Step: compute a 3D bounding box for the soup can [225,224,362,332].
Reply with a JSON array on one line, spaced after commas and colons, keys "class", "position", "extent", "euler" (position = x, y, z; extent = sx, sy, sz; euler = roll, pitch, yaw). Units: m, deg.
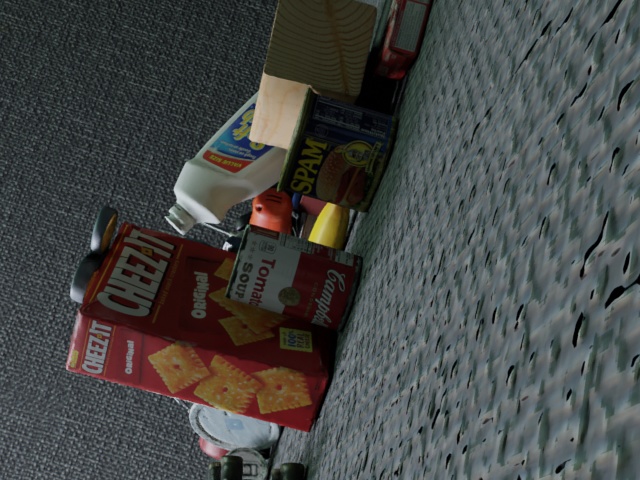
[{"class": "soup can", "position": [-0.023, 0.031, 0.907], "extent": [0.068, 0.102, 0.068], "euler": [-164, 91, -86]}]

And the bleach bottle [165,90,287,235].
[{"class": "bleach bottle", "position": [-0.066, -0.098, 1.179], "extent": [0.250, 0.103, 0.068], "euler": [-45, -25, -9]}]

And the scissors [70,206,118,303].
[{"class": "scissors", "position": [-0.199, 0.000, 0.997], "extent": [0.201, 0.016, 0.096], "euler": [-90, 20, -74]}]

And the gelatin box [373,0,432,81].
[{"class": "gelatin box", "position": [0.076, -0.196, 0.958], "extent": [0.073, 0.030, 0.089], "euler": [130, 156, -80]}]

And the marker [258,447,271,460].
[{"class": "marker", "position": [-0.058, 0.208, 1.259], "extent": [0.020, 0.020, 0.121], "euler": [111, 174, -48]}]

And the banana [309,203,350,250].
[{"class": "banana", "position": [-0.006, 0.048, 1.076], "extent": [0.070, 0.037, 0.198], "euler": [-149, 76, -79]}]

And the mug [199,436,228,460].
[{"class": "mug", "position": [-0.097, 0.228, 1.318], "extent": [0.117, 0.093, 0.081], "euler": [25, 107, 50]}]

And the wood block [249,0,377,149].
[{"class": "wood block", "position": [-0.011, -0.157, 1.039], "extent": [0.206, 0.090, 0.091], "euler": [123, 159, -76]}]

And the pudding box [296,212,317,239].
[{"class": "pudding box", "position": [-0.008, 0.002, 1.252], "extent": [0.090, 0.039, 0.113], "euler": [121, 163, -77]}]

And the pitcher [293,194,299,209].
[{"class": "pitcher", "position": [-0.018, -0.172, 1.408], "extent": [0.144, 0.149, 0.243], "euler": [-42, -13, -37]}]

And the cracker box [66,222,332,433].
[{"class": "cracker box", "position": [-0.096, 0.072, 0.948], "extent": [0.164, 0.213, 0.072], "euler": [-82, 9, -62]}]

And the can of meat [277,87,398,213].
[{"class": "can of meat", "position": [0.015, -0.077, 0.948], "extent": [0.102, 0.084, 0.057], "euler": [111, 173, -49]}]

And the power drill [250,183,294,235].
[{"class": "power drill", "position": [-0.049, -0.042, 1.294], "extent": [0.184, 0.057, 0.187], "euler": [103, 178, -52]}]

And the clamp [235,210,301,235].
[{"class": "clamp", "position": [-0.050, -0.040, 1.485], "extent": [0.039, 0.120, 0.171], "euler": [-28, 35, 41]}]

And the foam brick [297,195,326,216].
[{"class": "foam brick", "position": [0.008, -0.060, 1.180], "extent": [0.078, 0.051, 0.053], "euler": [120, 164, -74]}]

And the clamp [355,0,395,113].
[{"class": "clamp", "position": [0.053, -0.157, 1.063], "extent": [0.165, 0.036, 0.210], "euler": [114, 171, -60]}]

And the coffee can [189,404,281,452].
[{"class": "coffee can", "position": [-0.083, 0.155, 1.215], "extent": [0.103, 0.102, 0.140], "euler": [110, 174, -45]}]
